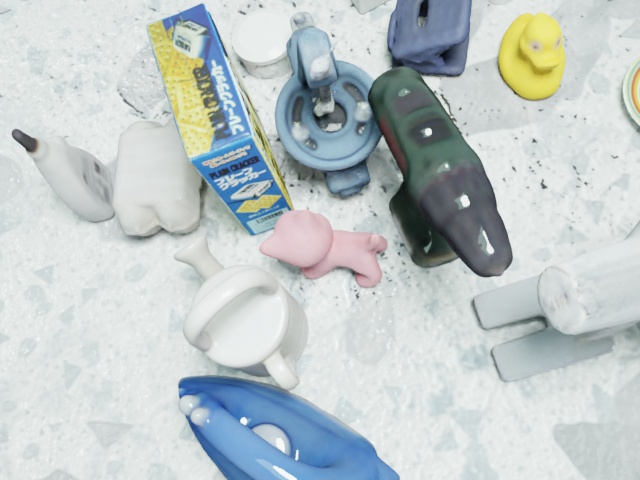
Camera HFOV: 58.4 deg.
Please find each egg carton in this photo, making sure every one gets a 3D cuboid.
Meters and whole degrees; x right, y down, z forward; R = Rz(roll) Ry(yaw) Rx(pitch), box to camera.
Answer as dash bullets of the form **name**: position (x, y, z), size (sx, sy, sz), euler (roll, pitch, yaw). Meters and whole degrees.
- **egg carton**: position (-0.191, -0.077, 0.693), size (0.107, 0.069, 0.150), euler (-4, 72, 7)

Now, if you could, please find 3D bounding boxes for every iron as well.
- **iron**: position (-0.058, 0.199, 0.547), size (0.257, 0.141, 0.119), euler (28, 78, 16)

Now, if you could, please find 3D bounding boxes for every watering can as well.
- **watering can**: position (-0.082, 0.072, 0.563), size (0.172, 0.194, 0.101), euler (28, 78, 16)

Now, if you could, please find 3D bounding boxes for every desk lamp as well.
- **desk lamp**: position (0.260, 0.050, 0.511), size (0.203, 0.214, 0.118), euler (-18, 70, 2)

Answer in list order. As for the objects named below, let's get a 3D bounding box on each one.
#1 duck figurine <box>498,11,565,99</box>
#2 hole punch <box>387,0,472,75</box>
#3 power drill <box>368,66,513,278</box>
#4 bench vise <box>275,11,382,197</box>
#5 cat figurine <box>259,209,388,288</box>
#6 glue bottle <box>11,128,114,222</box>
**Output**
- **duck figurine**: position (0.253, -0.229, 0.669), size (0.077, 0.086, 0.104), euler (-10, 71, 5)
- **hole punch**: position (0.133, -0.262, 0.695), size (0.101, 0.091, 0.109), euler (5, 73, 10)
- **power drill**: position (0.115, -0.046, 0.565), size (0.075, 0.208, 0.229), euler (-23, 70, 1)
- **bench vise**: position (-0.011, -0.169, 0.617), size (0.121, 0.220, 0.207), euler (-33, 71, -3)
- **cat figurine**: position (0.006, 0.002, 0.614), size (0.127, 0.118, 0.067), euler (4, 73, 10)
- **glue bottle**: position (-0.293, -0.083, 0.654), size (0.037, 0.173, 0.078), euler (-15, 71, 4)
